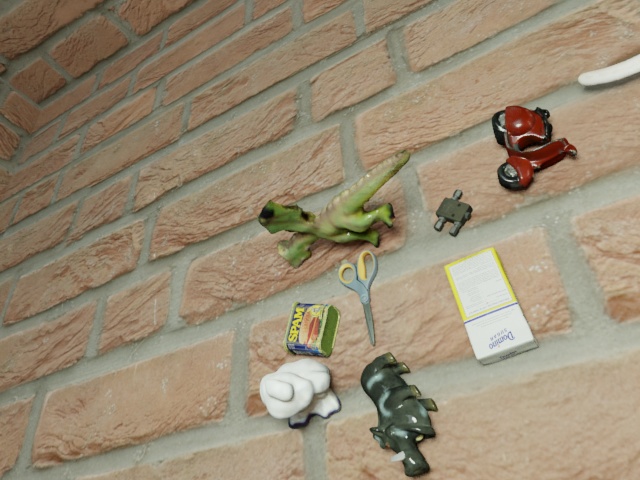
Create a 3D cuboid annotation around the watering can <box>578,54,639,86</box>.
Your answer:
[{"bbox_3d":[0.637,-0.316,0.847,0.351,0.102,0.226,25,75,44],"label":"watering can"}]

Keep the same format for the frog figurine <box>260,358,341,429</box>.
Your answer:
[{"bbox_3d":[-0.051,0.255,0.896,0.137,0.157,0.125,-10,53,32],"label":"frog figurine"}]

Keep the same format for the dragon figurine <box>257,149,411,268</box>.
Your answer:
[{"bbox_3d":[0.003,-0.050,0.988,0.243,0.401,0.124,-8,64,-16],"label":"dragon figurine"}]
